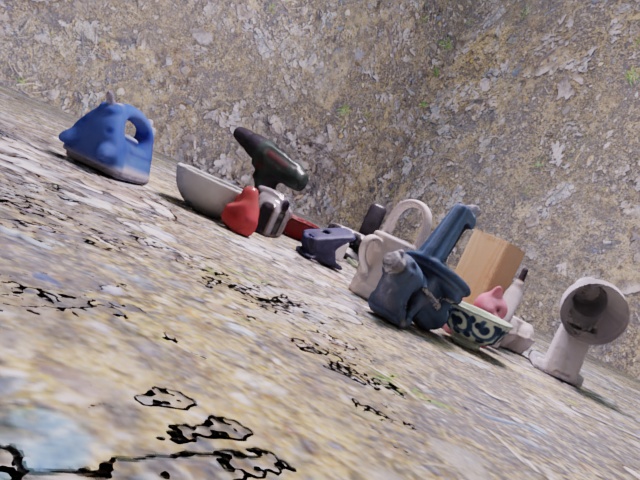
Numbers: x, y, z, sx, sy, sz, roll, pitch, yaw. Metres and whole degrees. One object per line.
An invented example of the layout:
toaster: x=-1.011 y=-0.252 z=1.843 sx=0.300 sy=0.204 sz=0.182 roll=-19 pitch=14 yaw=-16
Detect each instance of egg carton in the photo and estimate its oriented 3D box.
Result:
egg carton: x=0.402 y=0.194 z=1.280 sx=0.107 sy=0.069 sz=0.150 roll=23 pitch=4 yaw=-22

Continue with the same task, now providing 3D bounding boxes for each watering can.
watering can: x=0.139 y=0.021 z=1.023 sx=0.100 sy=0.194 sz=0.173 roll=27 pitch=4 yaw=27

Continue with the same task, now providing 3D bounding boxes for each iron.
iron: x=-0.372 y=-0.192 z=1.099 sx=0.118 sy=0.141 sz=0.259 roll=25 pitch=4 yaw=8

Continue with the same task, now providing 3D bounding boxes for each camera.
camera: x=-0.142 y=-0.077 z=1.313 sx=0.136 sy=0.101 sz=0.143 roll=25 pitch=4 yaw=9

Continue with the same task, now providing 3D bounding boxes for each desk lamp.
desk lamp: x=0.508 y=0.173 z=1.135 sx=0.117 sy=0.213 sz=0.204 roll=26 pitch=4 yaw=13

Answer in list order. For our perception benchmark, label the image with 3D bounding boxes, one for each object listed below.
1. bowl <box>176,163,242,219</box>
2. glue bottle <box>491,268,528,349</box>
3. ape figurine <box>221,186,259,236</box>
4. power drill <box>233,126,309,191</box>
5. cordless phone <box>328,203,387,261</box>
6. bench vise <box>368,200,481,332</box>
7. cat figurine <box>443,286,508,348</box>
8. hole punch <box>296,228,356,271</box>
bowl: x=-0.220 y=-0.089 z=1.153 sx=0.167 sy=0.075 sz=0.167 roll=25 pitch=3 yaw=-1
glue bottle: x=0.381 y=0.135 z=1.162 sx=0.037 sy=0.173 sz=0.078 roll=26 pitch=4 yaw=21
ape figurine: x=-0.143 y=-0.058 z=1.087 sx=0.078 sy=0.092 sz=0.075 roll=22 pitch=4 yaw=-37
power drill: x=-0.152 y=-0.148 z=1.409 sx=0.229 sy=0.208 sz=0.076 roll=26 pitch=4 yaw=14
cordless phone: x=0.102 y=-0.034 z=1.661 sx=0.147 sy=0.185 sz=0.094 roll=25 pitch=3 yaw=-1
bench vise: x=0.180 y=0.035 z=0.880 sx=0.121 sy=0.220 sz=0.208 roll=26 pitch=4 yaw=22
cat figurine: x=0.298 y=0.133 z=1.078 sx=0.128 sy=0.118 sz=0.067 roll=24 pitch=4 yaw=-19
hole punch: x=0.011 y=0.004 z=1.231 sx=0.101 sy=0.091 sz=0.108 roll=24 pitch=4 yaw=-21
